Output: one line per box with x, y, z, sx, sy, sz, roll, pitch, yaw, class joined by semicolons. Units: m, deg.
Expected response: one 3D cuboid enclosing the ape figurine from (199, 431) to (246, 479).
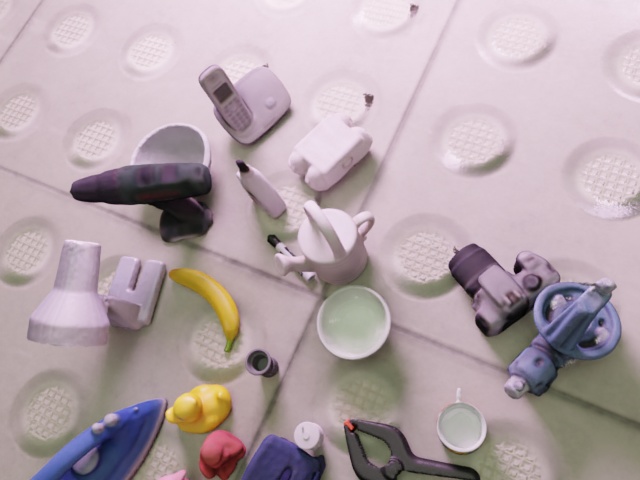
-0.160;0.338;0.903;0.077;0.092;0.076;-19;66;5;ape figurine

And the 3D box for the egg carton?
0.020;-0.164;1.069;0.150;0.069;0.107;-45;66;-7;egg carton

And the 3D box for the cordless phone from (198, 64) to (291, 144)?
-0.145;-0.284;1.090;0.094;0.185;0.148;41;83;23;cordless phone

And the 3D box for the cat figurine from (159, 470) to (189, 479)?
-0.245;0.406;0.881;0.128;0.118;0.067;-28;65;1;cat figurine

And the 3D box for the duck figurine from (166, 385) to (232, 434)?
-0.202;0.275;0.940;0.104;0.086;0.077;-25;66;3;duck figurine

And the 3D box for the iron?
-0.371;0.345;0.921;0.118;0.142;0.258;40;82;23;iron

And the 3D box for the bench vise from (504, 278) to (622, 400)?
0.346;0.139;0.794;0.121;0.220;0.207;23;76;20;bench vise

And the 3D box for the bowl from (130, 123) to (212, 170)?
-0.281;-0.142;1.127;0.167;0.075;0.167;-4;68;11;bowl

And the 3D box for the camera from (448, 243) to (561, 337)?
0.281;0.059;0.906;0.143;0.101;0.136;-37;66;-3;camera

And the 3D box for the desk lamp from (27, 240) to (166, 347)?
-0.382;0.097;0.981;0.117;0.214;0.203;6;71;15;desk lamp

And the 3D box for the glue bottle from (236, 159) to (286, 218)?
-0.116;-0.100;1.018;0.078;0.173;0.037;36;81;23;glue bottle

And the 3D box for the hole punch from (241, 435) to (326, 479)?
-0.056;0.361;0.871;0.101;0.091;0.109;25;77;21;hole punch

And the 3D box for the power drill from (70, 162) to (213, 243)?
-0.290;-0.070;1.027;0.229;0.209;0.075;-12;67;8;power drill

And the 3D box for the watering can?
0.010;0.005;0.937;0.100;0.194;0.173;34;80;23;watering can
